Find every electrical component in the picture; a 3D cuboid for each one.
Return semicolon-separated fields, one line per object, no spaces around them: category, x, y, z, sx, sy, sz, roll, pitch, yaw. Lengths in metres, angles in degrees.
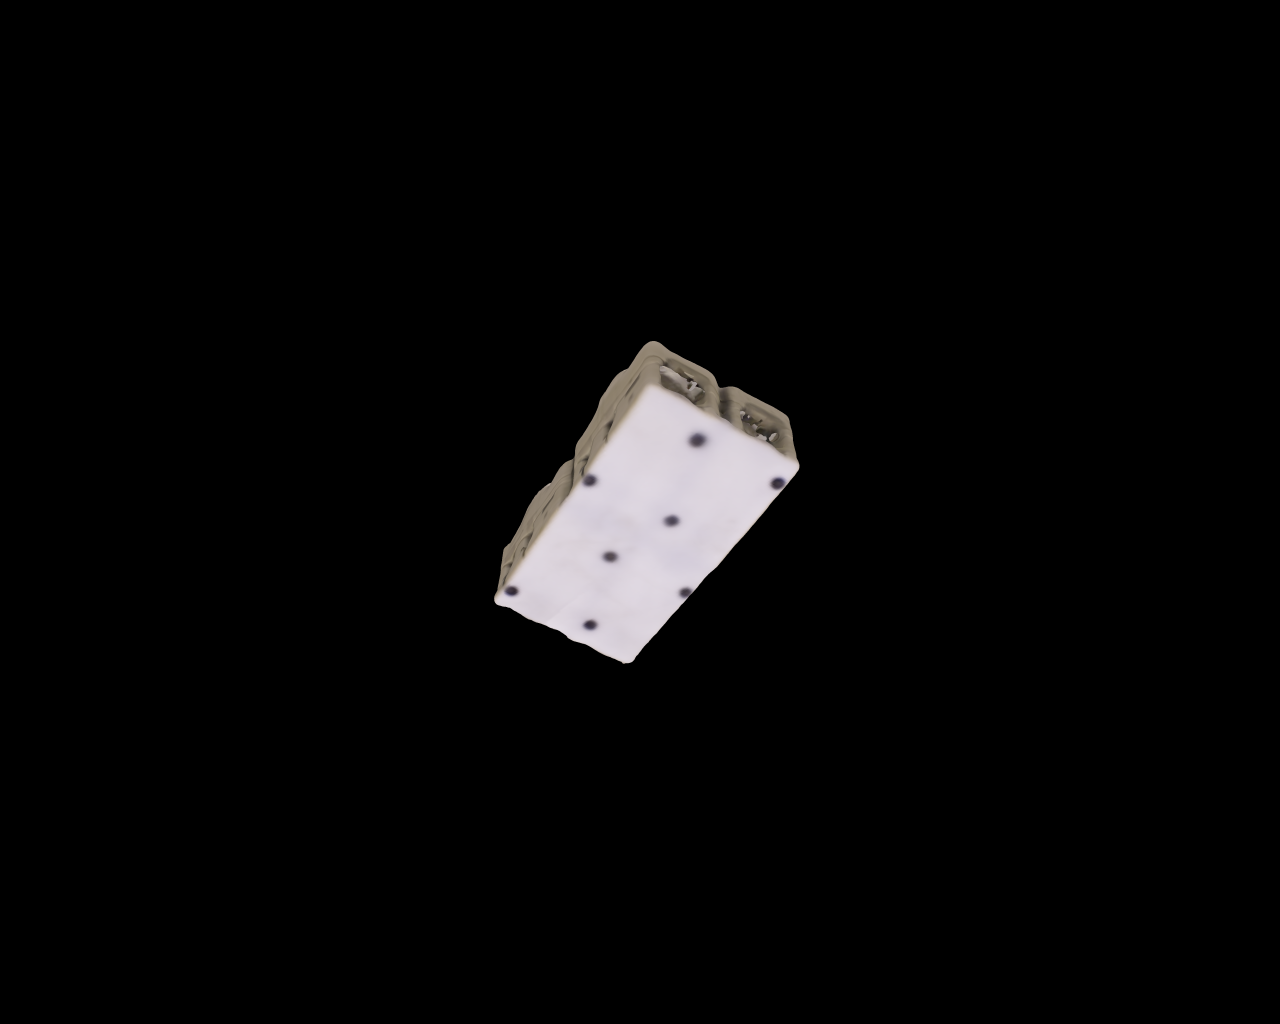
electrical component;0.001;-0.003;0.650;0.105;0.186;0.060;27;32;-18
